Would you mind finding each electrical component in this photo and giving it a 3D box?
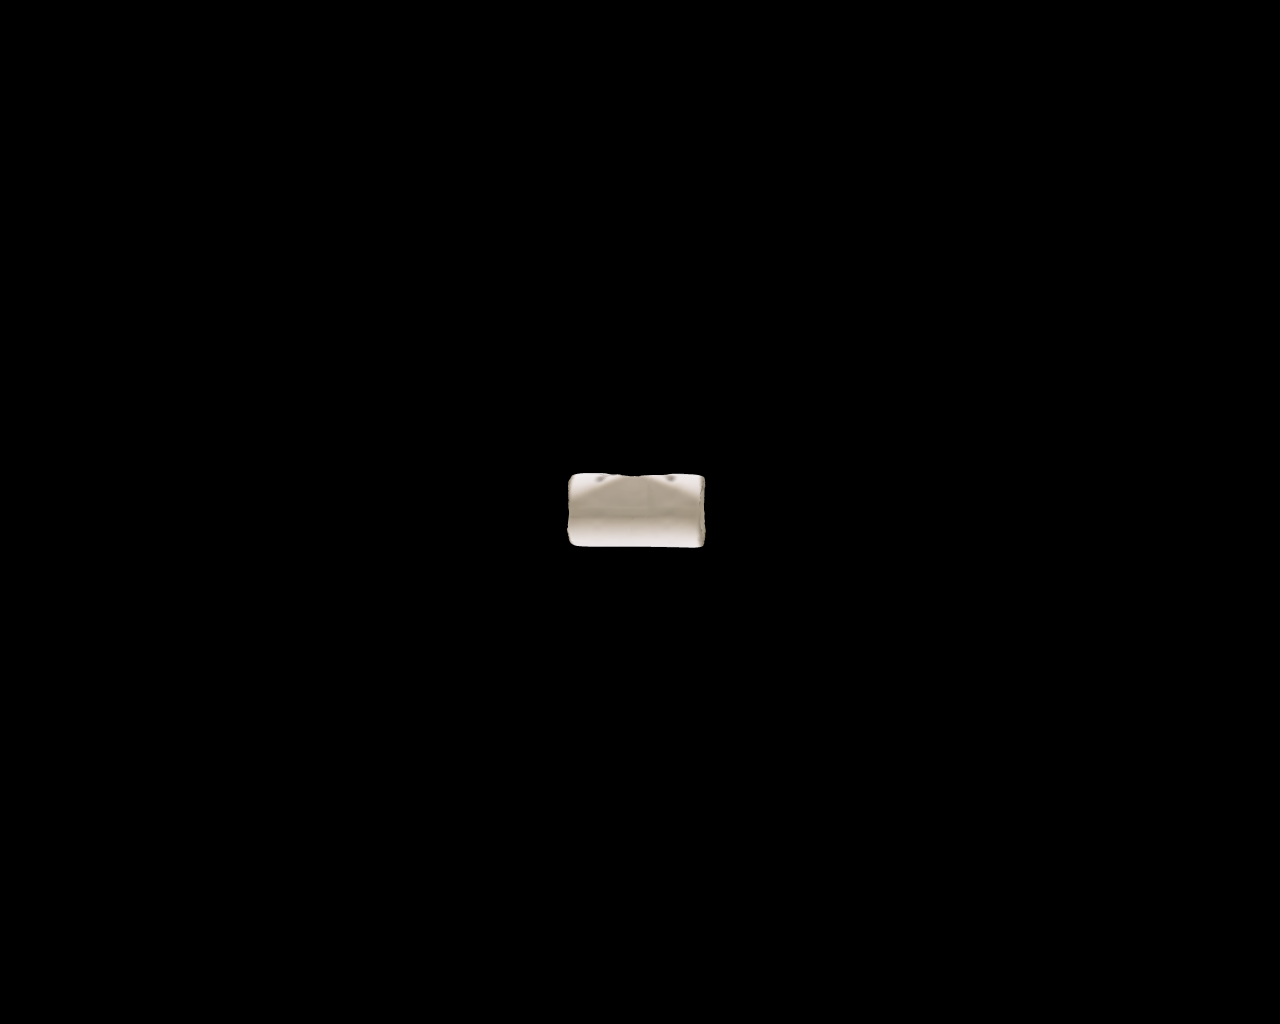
[{"bbox_3d":[0.001,-0.003,0.650,0.077,0.044,0.079,0,4,7],"label":"electrical component"}]
